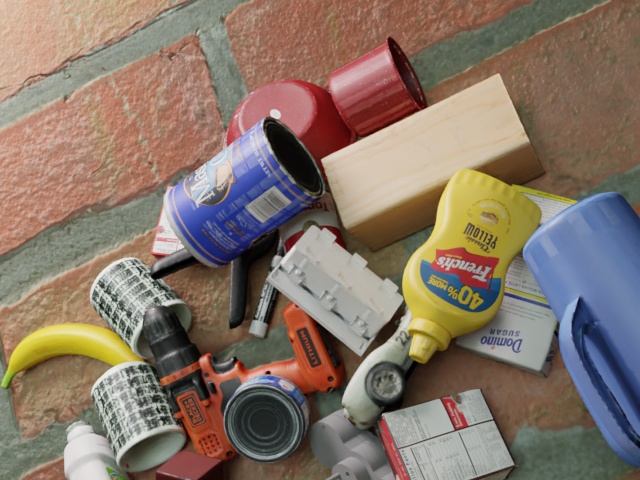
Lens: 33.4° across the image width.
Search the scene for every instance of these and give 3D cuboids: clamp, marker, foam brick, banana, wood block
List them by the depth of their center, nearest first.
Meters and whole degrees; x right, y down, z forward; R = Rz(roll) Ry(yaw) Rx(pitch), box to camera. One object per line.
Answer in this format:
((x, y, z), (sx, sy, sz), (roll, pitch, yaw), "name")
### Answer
((-0.135, 0.268, 1.115), (0.053, 0.051, 0.078), (9, 112, 27), "foam brick")
((0.119, -0.078, 1.128), (0.206, 0.090, 0.090), (-25, 65, 13), "wood block")
((-0.053, 0.050, 1.198), (0.020, 0.020, 0.121), (11, 76, 26), "marker")
((-0.110, 0.005, 1.209), (0.120, 0.039, 0.171), (25, 69, 2), "clamp")
((-0.293, 0.132, 1.265), (0.198, 0.037, 0.069), (-10, 85, 22), "banana")

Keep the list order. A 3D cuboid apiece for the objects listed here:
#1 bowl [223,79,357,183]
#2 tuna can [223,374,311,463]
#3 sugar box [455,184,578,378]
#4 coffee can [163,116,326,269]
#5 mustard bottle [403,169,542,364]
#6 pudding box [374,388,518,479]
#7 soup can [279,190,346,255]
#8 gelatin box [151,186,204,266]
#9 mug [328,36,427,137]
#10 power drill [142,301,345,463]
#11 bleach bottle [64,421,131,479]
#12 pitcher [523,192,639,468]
((-0.042, -0.129, 1.217), (0.162, 0.055, 0.162), (-7, 58, 11), "bowl")
((-0.054, 0.182, 1.085), (0.086, 0.033, 0.086), (2, 99, 10), "tuna can")
((0.210, 0.040, 1.072), (0.093, 0.048, 0.176), (17, 82, 27), "sugar box")
((-0.079, -0.049, 1.124), (0.140, 0.102, 0.103), (-35, 61, 20), "coffee can")
((0.133, 0.032, 1.020), (0.096, 0.058, 0.191), (29, 71, 0), "mustard bottle")
((0.120, 0.199, 1.027), (0.113, 0.039, 0.090), (-13, 63, -18), "pudding box")
((-0.008, 0.001, 1.168), (0.068, 0.068, 0.102), (-22, 64, 15), "soup can")
((-0.153, -0.016, 1.259), (0.073, 0.030, 0.089), (6, 75, 24), "gelatin box")
((0.062, -0.173, 1.196), (0.082, 0.093, 0.117), (-26, 33, 18), "mug")
((-0.081, 0.126, 1.132), (0.188, 0.057, 0.184), (-25, 91, 14), "power drill")
((-0.213, 0.303, 1.142), (0.068, 0.102, 0.251), (-34, 55, 0), "bleach bottle")
((0.279, 0.083, 0.948), (0.145, 0.149, 0.243), (-31, 70, 6), "pitcher")
